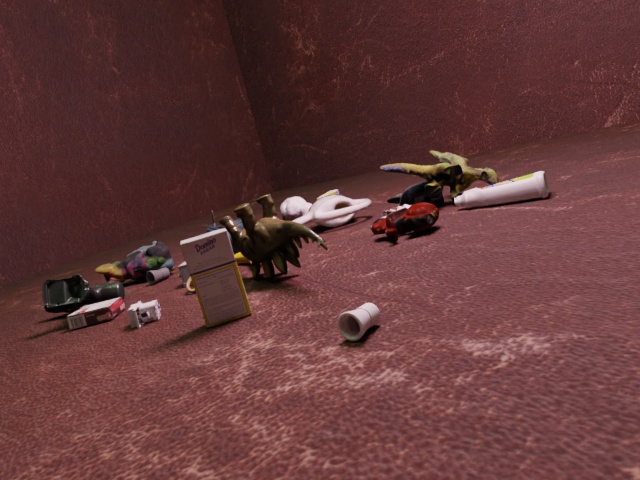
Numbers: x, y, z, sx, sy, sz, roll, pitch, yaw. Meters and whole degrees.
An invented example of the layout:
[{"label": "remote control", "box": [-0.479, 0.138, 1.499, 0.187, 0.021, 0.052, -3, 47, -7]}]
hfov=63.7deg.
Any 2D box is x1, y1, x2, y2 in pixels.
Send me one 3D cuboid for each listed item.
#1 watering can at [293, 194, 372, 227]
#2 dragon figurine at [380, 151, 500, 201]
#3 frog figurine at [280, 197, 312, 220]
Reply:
[{"label": "watering can", "box": [0.005, -0.090, 1.786, 0.348, 0.103, 0.225, -16, 9, -8]}, {"label": "dragon figurine", "box": [0.395, -0.226, 1.654, 0.410, 0.120, 0.247, 16, 27, 0]}, {"label": "frog figurine", "box": [-0.078, -0.125, 2.067, 0.137, 0.124, 0.158, 2, -15, -38]}]
